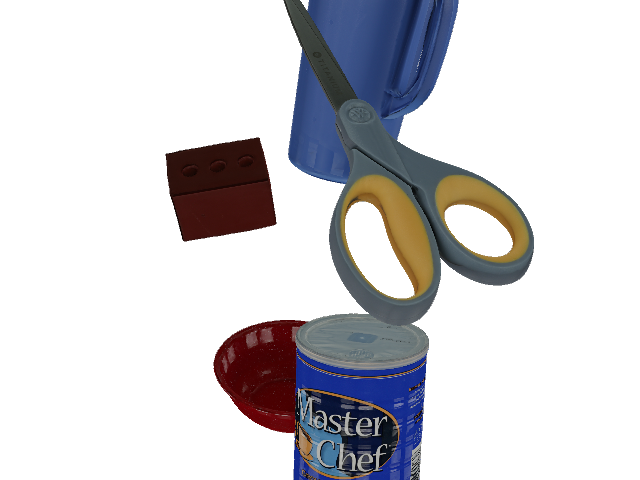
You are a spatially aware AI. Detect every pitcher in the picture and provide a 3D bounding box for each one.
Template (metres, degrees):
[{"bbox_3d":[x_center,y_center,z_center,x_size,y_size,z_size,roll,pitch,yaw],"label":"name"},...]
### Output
[{"bbox_3d":[0.047,-0.181,1.082,0.145,0.243,0.149,11,19,-1],"label":"pitcher"}]

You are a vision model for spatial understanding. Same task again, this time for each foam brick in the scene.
[{"bbox_3d":[-0.077,-0.040,0.838,0.078,0.051,0.053,-11,44,-3],"label":"foam brick"}]

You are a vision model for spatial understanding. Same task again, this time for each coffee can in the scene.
[{"bbox_3d":[0.030,0.140,0.836,0.103,0.140,0.103,2,16,-1],"label":"coffee can"}]

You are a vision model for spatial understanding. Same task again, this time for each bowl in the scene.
[{"bbox_3d":[-0.030,0.150,1.112,0.162,0.055,0.162,2,31,-2],"label":"bowl"}]

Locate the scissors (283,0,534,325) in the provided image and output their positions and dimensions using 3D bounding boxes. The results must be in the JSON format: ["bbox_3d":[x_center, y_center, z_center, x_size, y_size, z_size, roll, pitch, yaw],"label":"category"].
[{"bbox_3d":[0.037,-0.047,0.485,0.096,0.202,0.016,1,-39,-10],"label":"scissors"}]
